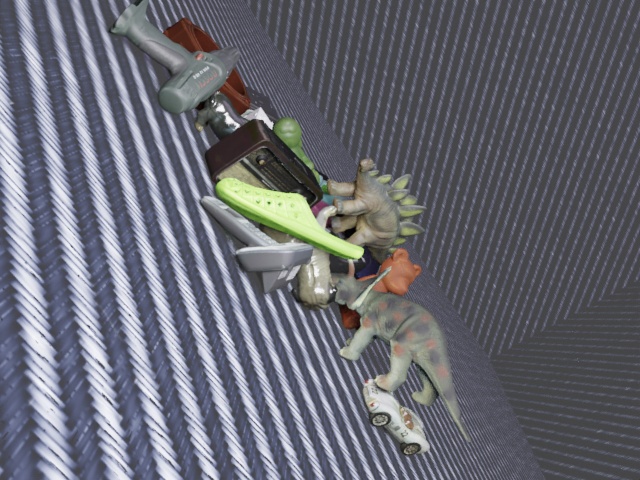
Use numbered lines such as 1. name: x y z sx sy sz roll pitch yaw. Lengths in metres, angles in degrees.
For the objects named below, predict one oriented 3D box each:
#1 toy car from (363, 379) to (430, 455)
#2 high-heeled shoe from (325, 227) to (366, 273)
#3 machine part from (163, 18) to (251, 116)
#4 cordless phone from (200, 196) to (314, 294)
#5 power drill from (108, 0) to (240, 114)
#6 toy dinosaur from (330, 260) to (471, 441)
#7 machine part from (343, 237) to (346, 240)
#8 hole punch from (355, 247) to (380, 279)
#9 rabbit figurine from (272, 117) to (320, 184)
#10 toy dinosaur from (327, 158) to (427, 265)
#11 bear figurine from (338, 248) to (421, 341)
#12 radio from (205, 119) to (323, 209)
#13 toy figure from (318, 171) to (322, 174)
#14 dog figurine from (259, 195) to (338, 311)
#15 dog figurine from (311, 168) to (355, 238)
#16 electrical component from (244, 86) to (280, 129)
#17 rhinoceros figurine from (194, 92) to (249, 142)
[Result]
1. toy car: 0.143 0.335 1.014 0.201 0.056 0.074 50 15 -30
2. high-heeled shoe: 0.020 0.008 1.251 0.248 0.086 0.145 15 47 -60
3. machine part: -0.246 -0.361 1.163 0.201 0.087 0.201 61 13 17
4. cordless phone: -0.109 -0.006 0.884 0.184 0.088 0.146 40 11 10
5. power drill: -0.261 -0.347 0.973 0.207 0.086 0.232 47 45 -29
6. toy dinosaur: 0.154 0.174 1.009 0.405 0.192 0.131 31 10 33
7. machine part: 0.143 0.050 1.614 0.243 0.079 0.079 56 13 -10
8. hole punch: 0.101 0.059 1.435 0.142 0.092 0.116 57 17 -16
9. rabbit figurine: -0.066 -0.200 1.227 0.159 0.121 0.170 -104 -168 -63
10. toy dinosaur: 0.125 -0.035 1.165 0.470 0.199 0.105 78 1 -61
11. bear figurine: 0.141 0.120 1.199 0.120 0.196 0.132 49 17 -44
12. radio: -0.099 -0.120 1.031 0.229 0.131 0.073 40 20 -52
13. toy figure: 0.017 -0.116 1.548 0.180 0.082 0.089 48 4 -16
14. dog figurine: -0.050 0.027 0.994 0.121 0.172 0.190 111 -14 -60
15. dog figurine: 0.040 -0.074 1.343 0.219 0.108 0.192 34 9 -22
16. electrical component: -0.165 -0.328 1.357 0.134 0.058 0.115 21 35 -36
17. rhinoceros figurine: -0.159 -0.209 1.071 0.190 0.112 0.073 45 15 -16
